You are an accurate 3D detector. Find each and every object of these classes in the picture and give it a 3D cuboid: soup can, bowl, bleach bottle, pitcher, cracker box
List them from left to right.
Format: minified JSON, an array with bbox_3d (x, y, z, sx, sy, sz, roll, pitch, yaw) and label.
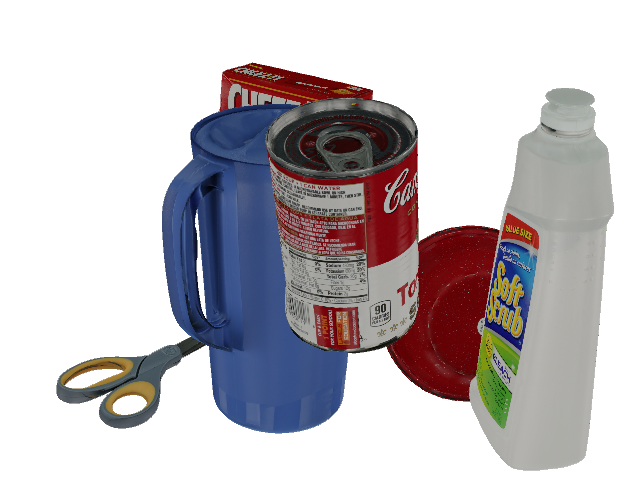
[{"bbox_3d":[-0.039,0.027,0.822,0.149,0.243,0.145,1,25,-2],"label":"pitcher"},{"bbox_3d":[-0.036,-0.079,1.214,0.164,0.214,0.072,17,25,26],"label":"cracker box"},{"bbox_3d":[0.012,-0.006,0.499,0.068,0.102,0.068,-3,34,2],"label":"soup can"},{"bbox_3d":[0.136,0.070,0.937,0.162,0.162,0.055,0,7,-3],"label":"bowl"},{"bbox_3d":[0.143,0.022,0.684,0.068,0.251,0.102,-5,30,-8],"label":"bleach bottle"}]

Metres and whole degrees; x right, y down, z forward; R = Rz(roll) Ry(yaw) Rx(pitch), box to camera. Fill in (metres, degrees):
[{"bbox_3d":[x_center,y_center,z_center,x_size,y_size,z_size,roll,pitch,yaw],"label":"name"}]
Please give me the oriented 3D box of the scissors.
[{"bbox_3d":[-0.131,0.115,0.941,0.201,0.016,0.096,-13,37,-32],"label":"scissors"}]
